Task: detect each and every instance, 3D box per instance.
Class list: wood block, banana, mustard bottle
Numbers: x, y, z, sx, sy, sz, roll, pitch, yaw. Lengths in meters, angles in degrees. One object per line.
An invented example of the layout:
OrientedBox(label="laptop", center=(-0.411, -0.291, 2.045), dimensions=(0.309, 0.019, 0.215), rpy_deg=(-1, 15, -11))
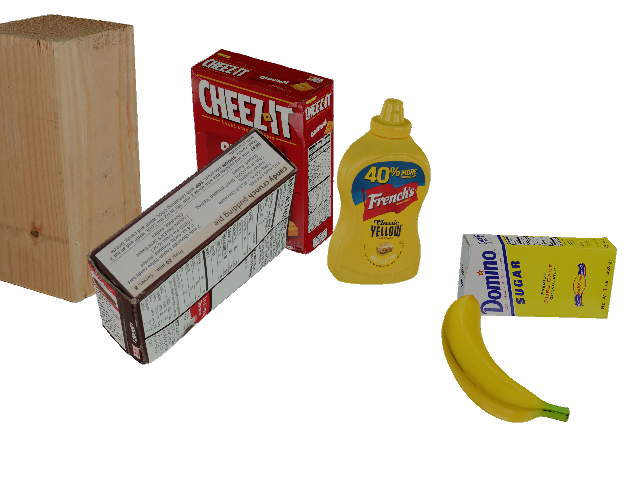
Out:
OrientedBox(label="wood block", center=(-0.206, -0.068, 0.854), dimensions=(0.091, 0.206, 0.090), rpy_deg=(13, 24, 27))
OrientedBox(label="banana", center=(0.147, 0.108, 0.963), dimensions=(0.069, 0.037, 0.198), rpy_deg=(6, 27, -23))
OrientedBox(label="mustard bottle", center=(0.064, -0.051, 1.094), dimensions=(0.096, 0.192, 0.058), rpy_deg=(-1, 24, -16))

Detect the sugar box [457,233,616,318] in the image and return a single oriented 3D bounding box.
OrientedBox(label="sugar box", center=(0.255, 0.043, 1.266), dimensions=(0.176, 0.093, 0.048), rpy_deg=(0, 20, -4))

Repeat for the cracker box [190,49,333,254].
OrientedBox(label="cracker box", center=(-0.070, -0.104, 1.284), dimensions=(0.164, 0.214, 0.072), rpy_deg=(20, 39, 26))

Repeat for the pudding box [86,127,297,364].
OrientedBox(label="pudding box", center=(-0.065, 0.005, 0.558), dimensions=(0.113, 0.039, 0.090), rpy_deg=(-42, -17, -23))
